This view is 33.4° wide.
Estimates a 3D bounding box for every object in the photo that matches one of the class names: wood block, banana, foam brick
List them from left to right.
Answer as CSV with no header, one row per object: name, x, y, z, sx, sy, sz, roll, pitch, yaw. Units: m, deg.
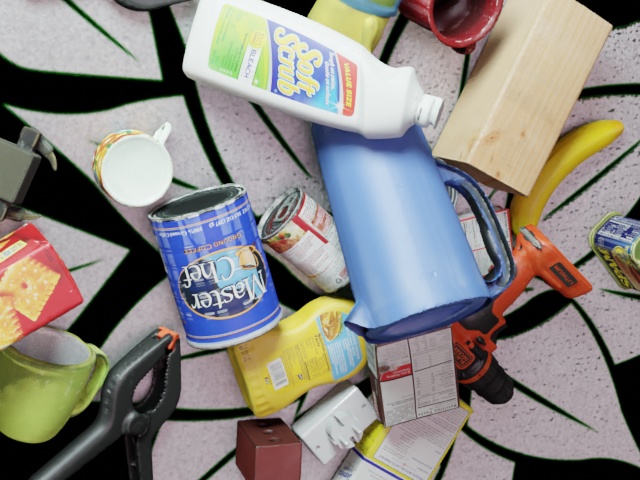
foam brick,-0.056,0.230,1.146,0.053,0.078,0.051,0,102,-21
wood block,0.219,-0.162,1.166,0.090,0.091,0.206,26,90,-23
banana,0.276,-0.075,1.236,0.198,0.037,0.069,-52,130,-3

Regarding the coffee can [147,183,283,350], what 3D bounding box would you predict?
coffee can,-0.104,0.026,1.074,0.102,0.103,0.140,-20,106,-16

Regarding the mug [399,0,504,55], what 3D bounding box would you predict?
mug,0.134,-0.248,1.116,0.093,0.082,0.117,-34,128,-11

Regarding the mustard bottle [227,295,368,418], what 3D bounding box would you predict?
mustard bottle,0.000,0.112,1.154,0.191,0.058,0.096,-22,110,-15

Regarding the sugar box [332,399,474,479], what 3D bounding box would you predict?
sugar box,0.091,0.242,1.221,0.093,0.048,0.176,34,91,-22

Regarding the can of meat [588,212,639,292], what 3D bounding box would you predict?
can of meat,0.381,0.021,1.266,0.057,0.084,0.102,-44,112,-8

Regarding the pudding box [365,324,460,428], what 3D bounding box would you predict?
pudding box,0.100,0.139,1.149,0.090,0.039,0.113,-14,119,-10

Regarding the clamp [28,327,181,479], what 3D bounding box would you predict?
clamp,-0.192,0.193,1.098,0.164,0.036,0.210,40,75,-46

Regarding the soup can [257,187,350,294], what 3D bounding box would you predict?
soup can,-0.007,0.001,1.125,0.102,0.069,0.068,40,85,-23

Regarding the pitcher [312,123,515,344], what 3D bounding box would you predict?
pitcher,0.084,-0.027,1.078,0.149,0.145,0.243,8,62,-57

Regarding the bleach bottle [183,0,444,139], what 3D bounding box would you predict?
bleach bottle,-0.001,-0.165,1.026,0.251,0.068,0.102,19,97,12

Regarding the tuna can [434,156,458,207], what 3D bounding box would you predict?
tuna can,0.107,-0.052,1.176,0.086,0.034,0.086,-4,102,-20

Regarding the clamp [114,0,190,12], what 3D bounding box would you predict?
clamp,-0.194,-0.279,1.017,0.171,0.039,0.120,11,102,-27

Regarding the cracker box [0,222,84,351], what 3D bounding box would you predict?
cracker box,-0.331,0.068,0.964,0.213,0.164,0.072,-30,106,-13

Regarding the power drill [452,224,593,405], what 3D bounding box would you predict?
power drill,0.213,0.088,1.207,0.188,0.057,0.184,-43,123,6

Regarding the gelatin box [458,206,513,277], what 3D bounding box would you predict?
gelatin box,0.175,0.006,1.214,0.089,0.030,0.073,-14,105,-15
